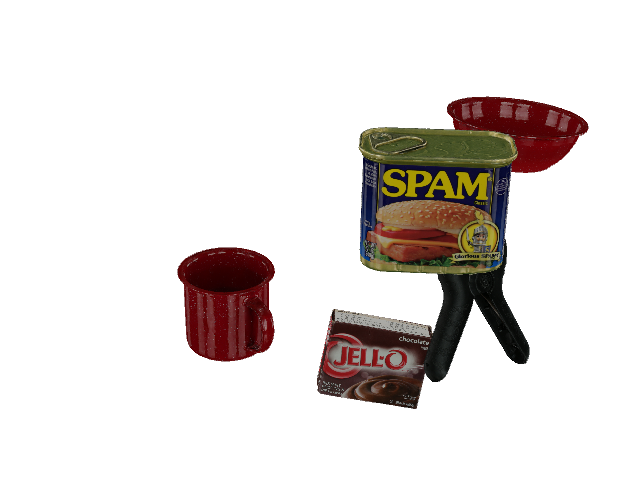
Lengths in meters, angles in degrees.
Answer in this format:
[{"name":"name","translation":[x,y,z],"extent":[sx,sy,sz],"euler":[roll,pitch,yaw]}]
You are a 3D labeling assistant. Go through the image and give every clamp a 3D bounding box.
[{"name":"clamp","translation":[0.131,0.045,0.963],"extent":[0.120,0.171,0.039],"euler":[-17,6,-40]}]

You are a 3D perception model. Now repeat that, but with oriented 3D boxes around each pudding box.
[{"name":"pudding box","translation":[0.059,0.129,1.161],"extent":[0.113,0.090,0.039],"euler":[9,23,-4]}]

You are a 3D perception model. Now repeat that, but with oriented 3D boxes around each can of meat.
[{"name":"can of meat","translation":[0.075,-0.026,0.710],"extent":[0.102,0.084,0.057],"euler":[2,25,3]}]

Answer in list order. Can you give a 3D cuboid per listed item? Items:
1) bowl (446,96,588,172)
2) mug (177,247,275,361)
[{"name":"bowl","translation":[0.222,-0.119,1.229],"extent":[0.162,0.055,0.162],"euler":[5,23,-2]},{"name":"mug","translation":[-0.083,0.068,1.029],"extent":[0.093,0.081,0.117],"euler":[-21,35,-36]}]
